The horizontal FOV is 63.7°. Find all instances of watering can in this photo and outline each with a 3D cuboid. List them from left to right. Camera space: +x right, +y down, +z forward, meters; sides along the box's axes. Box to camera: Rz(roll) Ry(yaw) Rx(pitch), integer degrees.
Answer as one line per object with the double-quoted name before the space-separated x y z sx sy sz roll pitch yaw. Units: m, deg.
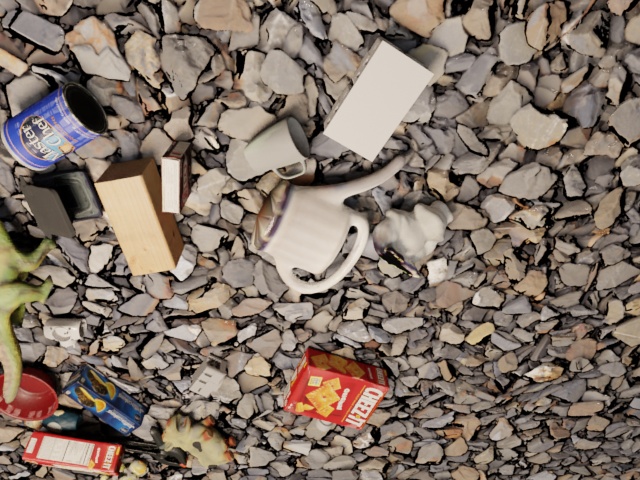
"watering can" 0.003 -0.051 1.005 0.223 0.106 0.343 24 108 -16

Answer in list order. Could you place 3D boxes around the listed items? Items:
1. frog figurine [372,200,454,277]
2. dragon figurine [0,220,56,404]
"frog figurine" 0.186 -0.021 1.040 0.136 0.122 0.161 38 76 -21
"dragon figurine" -0.632 0.088 0.953 0.121 0.417 0.240 -11 160 22
